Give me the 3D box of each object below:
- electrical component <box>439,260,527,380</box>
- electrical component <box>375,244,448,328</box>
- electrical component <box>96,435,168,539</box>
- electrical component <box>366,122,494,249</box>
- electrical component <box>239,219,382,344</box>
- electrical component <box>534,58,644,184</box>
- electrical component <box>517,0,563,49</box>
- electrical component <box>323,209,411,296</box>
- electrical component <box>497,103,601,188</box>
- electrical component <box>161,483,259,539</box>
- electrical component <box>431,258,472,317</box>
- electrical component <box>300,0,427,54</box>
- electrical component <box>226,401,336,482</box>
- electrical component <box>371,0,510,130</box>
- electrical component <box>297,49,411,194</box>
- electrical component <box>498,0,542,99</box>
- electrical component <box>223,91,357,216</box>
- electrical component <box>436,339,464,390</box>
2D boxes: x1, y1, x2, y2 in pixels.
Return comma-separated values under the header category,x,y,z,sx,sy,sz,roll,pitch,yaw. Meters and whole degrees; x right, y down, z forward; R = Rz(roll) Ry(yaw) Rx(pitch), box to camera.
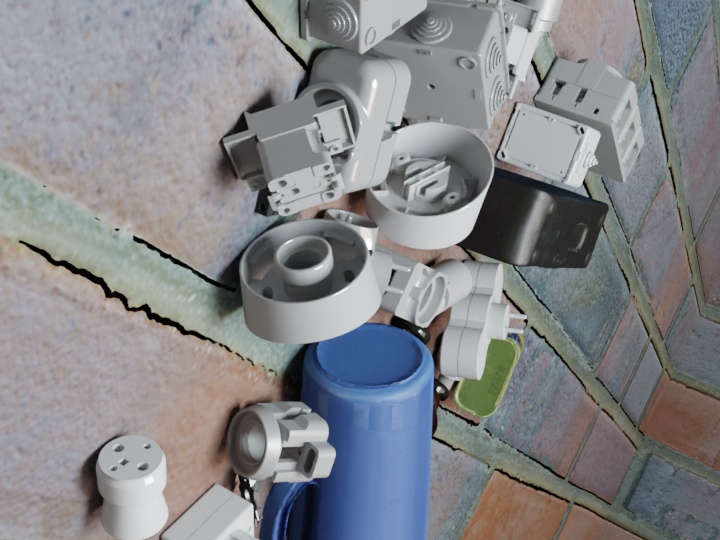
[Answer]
category,x,y,z,sx,sy,sz,roll,pitch,yaw
electrical component,0.132,0.051,1.098,0.052,0.074,0.138,76,26,-48
electrical component,0.040,0.016,0.951,0.050,0.056,0.089,-66,155,0
electrical component,-0.149,0.142,0.703,0.045,0.045,0.055,-39,144,-45
electrical component,0.053,-0.066,0.856,0.099,0.099,0.064,-44,154,-39
electrical component,-0.036,0.011,0.753,0.099,0.099,0.064,-47,143,-36
electrical component,0.255,-0.165,1.177,0.061,0.089,0.150,-62,155,-9
electrical component,0.161,-0.234,0.988,0.040,0.040,0.078,-23,132,-56
electrical component,0.000,0.000,0.839,0.044,0.079,0.077,-120,-134,-69
electrical component,0.200,-0.124,1.095,0.061,0.096,0.061,1,112,-64
electrical component,-0.101,0.215,0.824,0.066,0.077,0.047,-41,145,-42
electrical component,0.071,0.020,1.031,0.081,0.043,0.043,-26,134,-54
electrical component,0.006,-0.199,0.700,0.100,0.048,0.099,-43,147,-40
electrical component,-0.066,0.133,0.832,0.057,0.078,0.058,7,107,-43
electrical component,0.059,-0.152,0.792,0.099,0.100,0.048,72,35,-56
electrical component,-0.009,-0.104,0.749,0.059,0.054,0.095,-21,130,-57
electrical component,0.123,-0.196,0.945,0.064,0.042,0.081,-4,115,-61
electrical component,-0.041,-0.072,0.687,0.081,0.063,0.042,-19,147,0
electrical component,0.102,0.100,1.167,0.048,0.048,0.062,-13,131,-60
